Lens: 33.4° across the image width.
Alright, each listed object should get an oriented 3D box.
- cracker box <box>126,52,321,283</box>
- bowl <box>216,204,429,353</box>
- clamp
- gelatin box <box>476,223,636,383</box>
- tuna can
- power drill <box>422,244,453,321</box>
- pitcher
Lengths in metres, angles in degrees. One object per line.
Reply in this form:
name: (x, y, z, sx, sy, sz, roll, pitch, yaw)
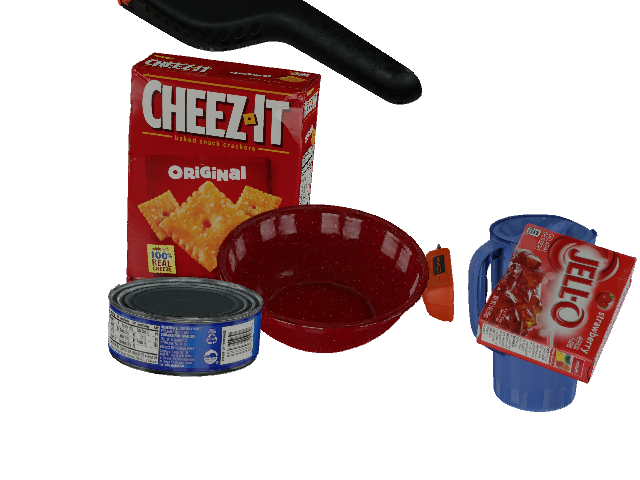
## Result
cracker box: (-0.093, -0.055, 0.995, 0.164, 0.214, 0.072, 9, 22, 8)
bowl: (0.001, 0.037, 0.823, 0.162, 0.055, 0.162, 2, 34, -2)
clamp: (-0.028, -0.150, 0.682, 0.210, 0.164, 0.036, -1, -36, -1)
gelatin box: (0.148, 0.037, 0.666, 0.073, 0.089, 0.030, 20, -36, 20)
tuna can: (-0.076, 0.047, 0.597, 0.086, 0.034, 0.086, 4, 12, -1)
power drill: (0.059, 0.058, 1.235, 0.187, 0.057, 0.184, 0, 28, 5)
pitcher: (0.273, 0.096, 1.383, 0.149, 0.243, 0.144, 5, 19, 16)
